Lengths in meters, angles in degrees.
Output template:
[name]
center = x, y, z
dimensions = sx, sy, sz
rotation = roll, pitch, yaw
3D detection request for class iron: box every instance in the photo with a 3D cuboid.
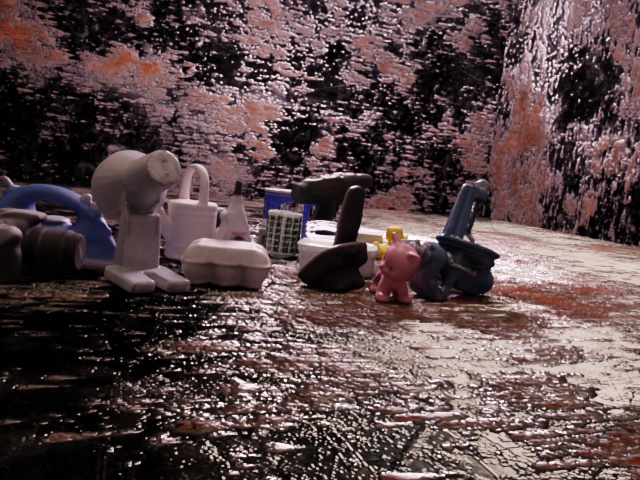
[iron]
center = -0.458, -0.031, 1.006
dimensions = 0.258, 0.141, 0.119
rotation = 7, 7, 9

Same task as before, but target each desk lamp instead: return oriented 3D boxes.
[desk lamp]
center = -0.281, -0.038, 0.914
dimensions = 0.118, 0.213, 0.202
rotation = 0, 9, -39

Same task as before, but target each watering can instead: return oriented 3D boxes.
[watering can]
center = -0.265, -0.058, 1.166
dimensions = 0.100, 0.194, 0.173
rotation = 10, 8, 29

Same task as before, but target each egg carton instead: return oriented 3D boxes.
[egg carton]
center = -0.159, 0.039, 0.978
dimensions = 0.150, 0.069, 0.107
rotation = 5, 7, -8

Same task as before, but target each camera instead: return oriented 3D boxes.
[camera]
center = -0.443, 0.006, 0.881
dimensions = 0.137, 0.101, 0.143
rotation = 5, 7, -4

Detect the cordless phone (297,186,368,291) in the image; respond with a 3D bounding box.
[cordless phone]
center = 0.032, -0.007, 1.035
dimensions = 0.093, 0.185, 0.148
rotation = 9, 8, 25

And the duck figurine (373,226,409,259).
[duck figurine]
center = 0.181, 0.006, 1.453
dimensions = 0.105, 0.086, 0.077
rotation = 3, 8, -22

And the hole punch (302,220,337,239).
[hole punch]
center = 0.012, 0.005, 1.307
dimensions = 0.108, 0.091, 0.101
rotation = 5, 7, -2

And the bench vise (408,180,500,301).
[bench vise]
center = 0.251, -0.002, 1.032
dimensions = 0.121, 0.220, 0.208
rotation = 11, 9, 38

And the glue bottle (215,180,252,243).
[glue bottle]
center = -0.159, -0.024, 1.066
dimensions = 0.037, 0.173, 0.078
rotation = 13, 10, 44

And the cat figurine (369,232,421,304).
[cat figurine]
center = 0.129, 0.044, 0.972
dimensions = 0.067, 0.118, 0.127
rotation = 5, 7, -6

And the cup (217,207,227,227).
[cup]
center = -0.244, -0.029, 1.354
dimensions = 0.092, 0.095, 0.117
rotation = 3, 8, -21

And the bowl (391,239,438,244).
[bowl]
center = 0.230, 0.046, 1.222
dimensions = 0.167, 0.075, 0.167
rotation = 6, 7, 0

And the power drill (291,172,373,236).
[power drill]
center = 0.031, -0.073, 1.470
dimensions = 0.230, 0.208, 0.075
rotation = 1, 8, -31
